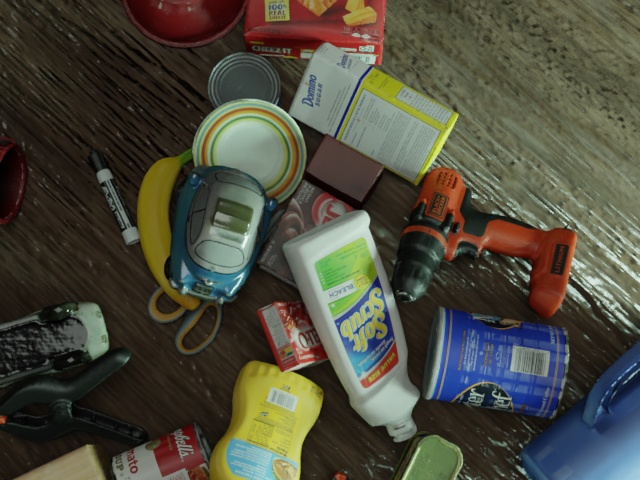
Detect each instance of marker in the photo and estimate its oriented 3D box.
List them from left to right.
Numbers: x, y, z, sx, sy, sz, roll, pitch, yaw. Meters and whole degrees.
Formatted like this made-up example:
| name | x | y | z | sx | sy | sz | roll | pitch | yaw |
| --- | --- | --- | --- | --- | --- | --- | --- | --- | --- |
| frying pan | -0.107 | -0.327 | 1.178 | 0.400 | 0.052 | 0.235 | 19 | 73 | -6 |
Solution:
| name | x | y | z | sx | sy | sz | roll | pitch | yaw |
| --- | --- | --- | --- | --- | --- | --- | --- | --- | --- |
| marker | -0.240 | -0.051 | 1.242 | 0.020 | 0.020 | 0.121 | -25 | 81 | -4 |

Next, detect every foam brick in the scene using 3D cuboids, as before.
| name | x | y | z | sx | sy | sz | roll | pitch | yaw |
| --- | --- | --- | --- | --- | --- | --- | --- | --- | --- |
| foam brick | 0.028 | -0.077 | 1.229 | 0.078 | 0.051 | 0.053 | 31 | 82 | 6 |

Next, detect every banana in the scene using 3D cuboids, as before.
| name | x | y | z | sx | sy | sz | roll | pitch | yaw |
| --- | --- | --- | --- | --- | --- | --- | --- | --- | --- |
| banana | -0.174 | -0.014 | 1.217 | 0.069 | 0.037 | 0.198 | -6 | 73 | 8 |

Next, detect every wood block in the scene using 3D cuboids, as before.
| name | x | y | z | sx | sy | sz | roll | pitch | yaw |
| --- | --- | --- | --- | --- | --- | --- | --- | --- | --- |
| wood block | -0.317 | 0.304 | 1.143 | 0.206 | 0.091 | 0.090 | -25 | 81 | -4 |

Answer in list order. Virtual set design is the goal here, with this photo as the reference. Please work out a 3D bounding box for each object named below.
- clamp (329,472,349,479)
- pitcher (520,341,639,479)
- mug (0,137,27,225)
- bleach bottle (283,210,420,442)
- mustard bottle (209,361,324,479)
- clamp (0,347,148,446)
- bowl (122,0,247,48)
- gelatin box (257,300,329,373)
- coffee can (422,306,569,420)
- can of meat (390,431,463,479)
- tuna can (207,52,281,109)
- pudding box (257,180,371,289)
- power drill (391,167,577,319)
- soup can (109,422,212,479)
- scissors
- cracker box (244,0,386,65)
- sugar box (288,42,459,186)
| name | x | y | z | sx | sy | sz | roll | pitch | yaw |
| --- | --- | --- | --- | --- | --- | --- | --- | --- | --- |
| clamp | -0.003 | 0.359 | 1.158 | 0.164 | 0.036 | 0.210 | 2 | 84 | 0 |
| pitcher | 0.334 | 0.194 | 1.136 | 0.243 | 0.145 | 0.149 | -36 | 85 | -3 |
| mug | -0.387 | -0.078 | 1.219 | 0.081 | 0.093 | 0.117 | 9 | 49 | 7 |
| bleach bottle | 0.052 | 0.100 | 1.173 | 0.102 | 0.068 | 0.251 | -26 | 97 | -14 |
| mustard bottle | -0.065 | 0.231 | 1.139 | 0.096 | 0.058 | 0.191 | 25 | 59 | -12 |
| clamp | -0.273 | 0.190 | 1.173 | 0.171 | 0.039 | 0.120 | -14 | 108 | 3 |
| bowl | -0.163 | -0.314 | 1.271 | 0.162 | 0.055 | 0.162 | 0 | 80 | 1 |
| gelatin box | -0.025 | 0.104 | 1.178 | 0.030 | 0.089 | 0.073 | -27 | 77 | 24 |
| coffee can | 0.189 | 0.134 | 1.164 | 0.140 | 0.103 | 0.103 | 9 | 80 | 2 |
| can of meat | 0.111 | 0.259 | 1.152 | 0.057 | 0.084 | 0.102 | 27 | 81 | 5 |
| tuna can | -0.088 | -0.175 | 1.256 | 0.086 | 0.034 | 0.086 | 0 | 80 | 0 |
| pudding box | -0.008 | 0.001 | 1.217 | 0.090 | 0.039 | 0.113 | 29 | 83 | -2 |
| power drill | 0.181 | 0.018 | 1.182 | 0.187 | 0.057 | 0.184 | 22 | 56 | 1 |
| soup can | -0.169 | 0.249 | 1.163 | 0.102 | 0.068 | 0.068 | -22 | 81 | -4 |
| scissors | -0.124 | 0.034 | 1.228 | 0.096 | 0.016 | 0.201 | 26 | 81 | 5 |
| cracker box | 0.001 | -0.323 | 1.263 | 0.164 | 0.072 | 0.213 | 5 | 79 | 1 |
| sugar box | 0.059 | -0.144 | 1.220 | 0.176 | 0.093 | 0.048 | 32 | 41 | 7 |
